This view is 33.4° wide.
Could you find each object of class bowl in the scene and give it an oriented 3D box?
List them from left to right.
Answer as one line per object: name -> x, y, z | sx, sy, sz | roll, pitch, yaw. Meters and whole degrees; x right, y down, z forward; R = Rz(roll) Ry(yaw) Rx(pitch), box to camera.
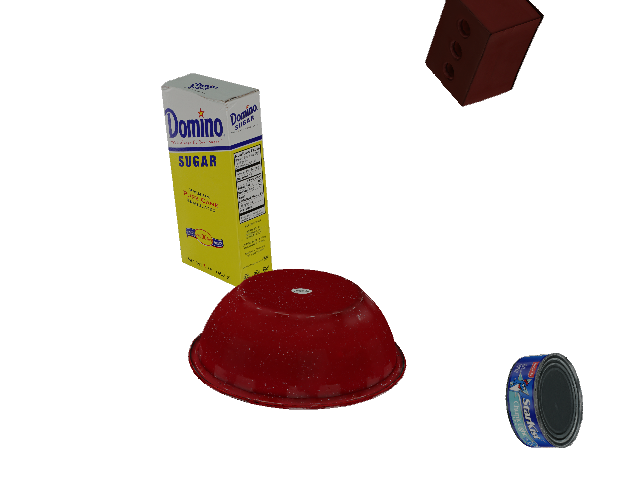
bowl -> -0.016, 0.062, 0.781 | 0.162, 0.055, 0.162 | 3, 19, -1

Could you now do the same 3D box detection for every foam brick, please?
foam brick -> 0.120, -0.148, 0.792 | 0.051, 0.053, 0.078 | -23, -29, -25

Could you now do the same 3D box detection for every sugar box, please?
sugar box -> -0.092, -0.053, 0.950 | 0.048, 0.176, 0.093 | -27, 33, -37

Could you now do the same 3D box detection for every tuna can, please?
tuna can -> 0.205, 0.147, 0.977 | 0.034, 0.086, 0.085 | -10, -7, 40
